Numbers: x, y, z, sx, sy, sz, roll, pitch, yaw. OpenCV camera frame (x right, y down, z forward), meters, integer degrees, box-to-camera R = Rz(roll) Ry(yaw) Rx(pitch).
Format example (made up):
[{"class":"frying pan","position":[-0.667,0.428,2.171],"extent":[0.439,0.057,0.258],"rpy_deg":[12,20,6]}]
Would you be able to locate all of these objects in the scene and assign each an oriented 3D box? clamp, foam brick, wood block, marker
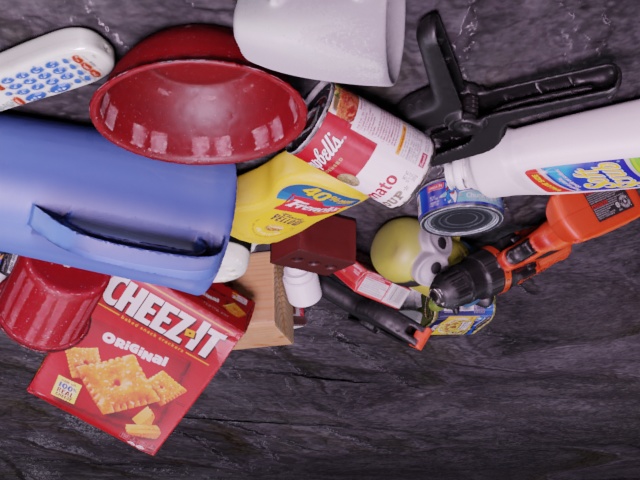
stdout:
[{"class":"clamp","position":[0.066,0.091,1.255],"extent":[0.172,0.039,0.120],"rpy_deg":[28,177,36]},{"class":"foam brick","position":[-0.007,0.001,1.111],"extent":[0.078,0.051,0.053],"rpy_deg":[13,154,-35]},{"class":"wood block","position":[-0.141,0.078,1.242],"extent":[0.206,0.091,0.090],"rpy_deg":[-6,158,11]},{"class":"clamp","position":[0.129,-0.107,0.859],"extent":[0.164,0.036,0.210],"rpy_deg":[11,158,-9]},{"class":"marker","position":[-0.278,-0.010,0.996],"extent":[0.020,0.121,0.020],"rpy_deg":[20,-166,-5]}]

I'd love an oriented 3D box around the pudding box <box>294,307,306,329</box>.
[{"class":"pudding box","position":[-0.088,0.104,1.371],"extent":[0.114,0.039,0.089],"rpy_deg":[-17,166,38]}]

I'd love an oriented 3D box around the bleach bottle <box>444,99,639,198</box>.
[{"class":"bleach bottle","position":[0.235,-0.074,0.928],"extent":[0.251,0.068,0.102],"rpy_deg":[-9,158,23]}]

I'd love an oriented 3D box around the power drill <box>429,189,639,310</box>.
[{"class":"power drill","position":[0.212,0.001,1.051],"extent":[0.184,0.057,0.188],"rpy_deg":[-24,171,-30]}]

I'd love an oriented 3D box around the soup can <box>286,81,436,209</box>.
[{"class":"soup can","position":[0.033,-0.076,0.853],"extent":[0.102,0.068,0.069],"rpy_deg":[28,149,-19]}]

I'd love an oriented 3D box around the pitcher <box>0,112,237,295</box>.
[{"class":"pitcher","position":[-0.197,-0.032,0.892],"extent":[0.242,0.145,0.149],"rpy_deg":[10,159,-22]}]

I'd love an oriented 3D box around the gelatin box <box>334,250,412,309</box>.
[{"class":"gelatin box","position":[0.049,0.037,1.184],"extent":[0.089,0.073,0.030],"rpy_deg":[24,103,-47]}]

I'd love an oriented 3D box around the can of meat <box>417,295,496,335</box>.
[{"class":"can of meat","position":[0.164,0.085,1.337],"extent":[0.083,0.057,0.102],"rpy_deg":[1,159,-14]}]

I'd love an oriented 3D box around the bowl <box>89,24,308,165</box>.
[{"class":"bowl","position":[-0.090,-0.114,0.800],"extent":[0.162,0.055,0.162],"rpy_deg":[-2,159,-1]}]

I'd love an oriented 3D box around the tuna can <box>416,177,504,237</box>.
[{"class":"tuna can","position":[0.139,-0.033,1.061],"extent":[0.086,0.034,0.086],"rpy_deg":[-2,159,-1]}]

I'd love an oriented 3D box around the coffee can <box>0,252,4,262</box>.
[{"class":"coffee can","position":[-0.352,0.016,1.045],"extent":[0.140,0.103,0.103],"rpy_deg":[12,155,-31]}]

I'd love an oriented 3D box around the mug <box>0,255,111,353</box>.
[{"class":"mug","position":[-0.234,0.035,0.969],"extent":[0.093,0.117,0.082],"rpy_deg":[36,131,-1]}]

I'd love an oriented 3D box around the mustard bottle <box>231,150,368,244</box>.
[{"class":"mustard bottle","position":[-0.009,-0.051,0.967],"extent":[0.096,0.058,0.192],"rpy_deg":[16,152,-39]}]

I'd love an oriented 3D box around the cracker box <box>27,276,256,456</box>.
[{"class":"cracker box","position":[-0.196,0.117,1.159],"extent":[0.164,0.072,0.214],"rpy_deg":[31,119,-11]}]
